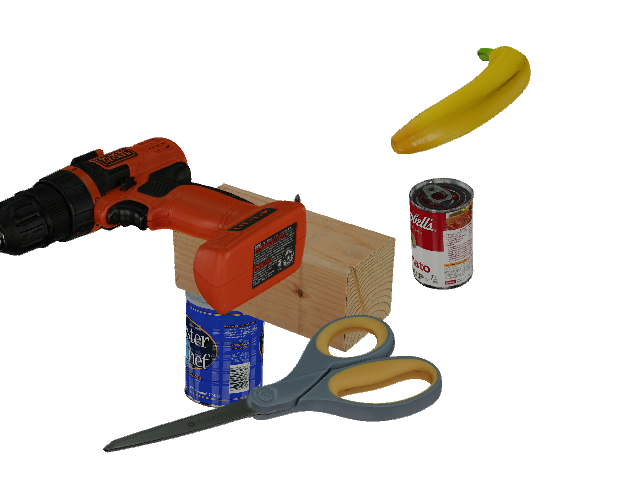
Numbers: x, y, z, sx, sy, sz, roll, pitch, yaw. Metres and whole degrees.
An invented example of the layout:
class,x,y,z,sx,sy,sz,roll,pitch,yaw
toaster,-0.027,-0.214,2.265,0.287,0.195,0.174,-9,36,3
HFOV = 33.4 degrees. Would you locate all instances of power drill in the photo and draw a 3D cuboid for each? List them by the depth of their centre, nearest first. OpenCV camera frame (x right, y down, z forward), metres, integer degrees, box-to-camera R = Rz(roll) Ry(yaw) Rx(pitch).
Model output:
class,x,y,z,sx,sy,sz,roll,pitch,yaw
power drill,-0.119,-0.013,0.767,0.188,0.057,0.184,23,35,29

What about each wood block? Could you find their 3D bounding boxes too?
class,x,y,z,sx,sy,sz,roll,pitch,yaw
wood block,-0.039,0.023,1.062,0.206,0.091,0.090,19,33,28

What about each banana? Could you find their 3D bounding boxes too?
class,x,y,z,sx,sy,sz,roll,pitch,yaw
banana,0.131,-0.121,0.898,0.070,0.037,0.197,-14,20,40

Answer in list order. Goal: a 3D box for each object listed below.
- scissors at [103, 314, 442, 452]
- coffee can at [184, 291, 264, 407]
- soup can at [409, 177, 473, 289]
class,x,y,z,sx,sy,sz,roll,pitch,yaw
scissors,-0.028,0.084,0.644,0.201,0.016,0.096,-4,35,-8
coffee can,-0.123,0.129,1.371,0.103,0.140,0.103,3,18,-1
soup can,0.131,-0.007,1.148,0.068,0.102,0.068,-4,33,2
